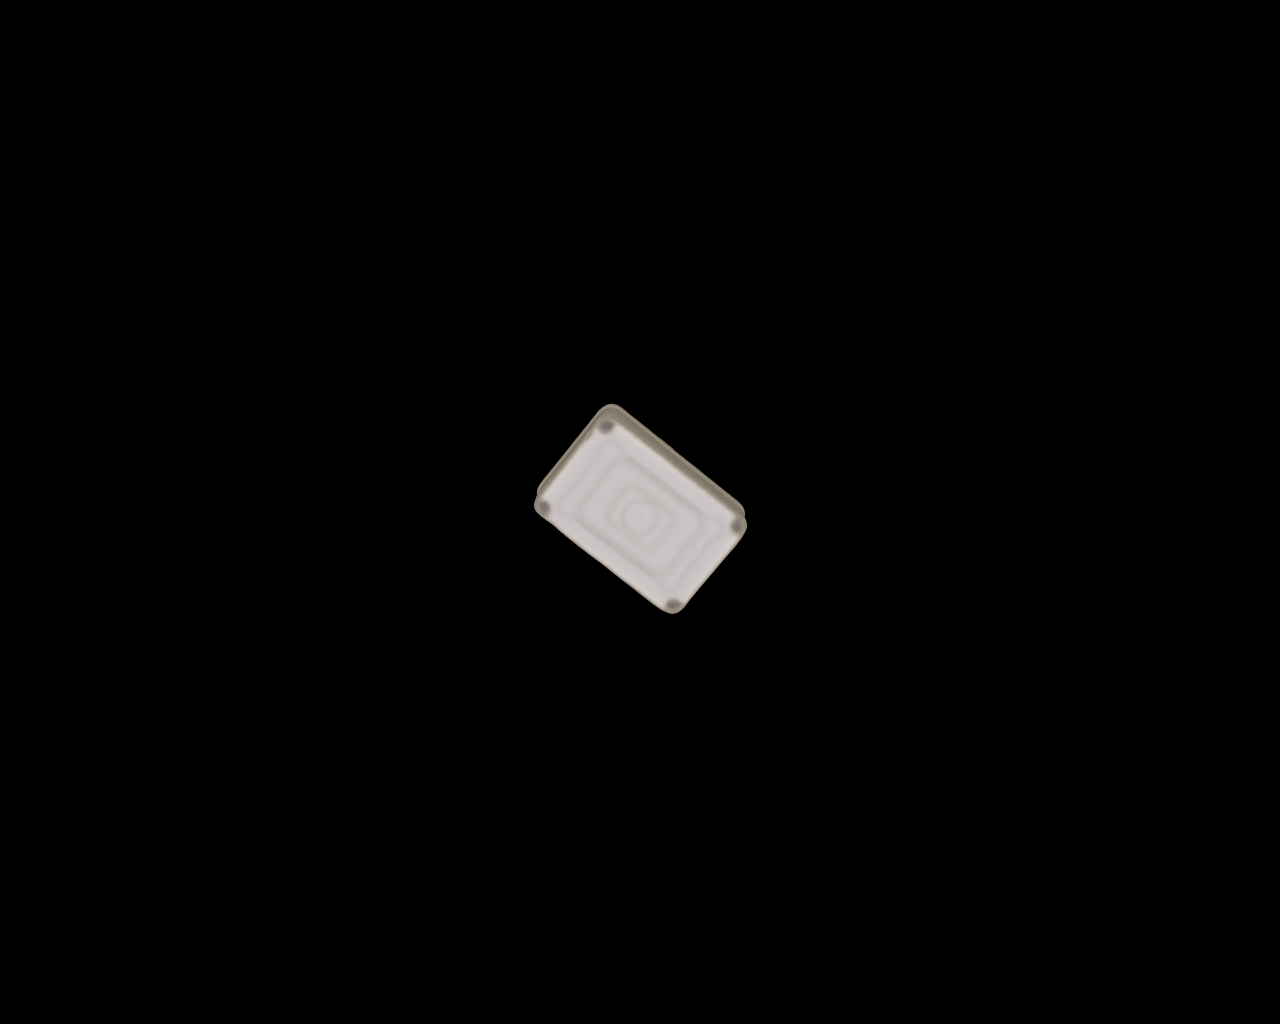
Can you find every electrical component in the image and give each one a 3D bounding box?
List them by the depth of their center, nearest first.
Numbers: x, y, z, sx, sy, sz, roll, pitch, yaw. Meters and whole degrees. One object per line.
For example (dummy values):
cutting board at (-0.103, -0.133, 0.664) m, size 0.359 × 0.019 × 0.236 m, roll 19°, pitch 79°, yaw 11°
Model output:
electrical component at (0.001, -0.003, 0.650) m, size 0.113 × 0.078 × 0.057 m, roll 38°, pitch 9°, yaw -7°
